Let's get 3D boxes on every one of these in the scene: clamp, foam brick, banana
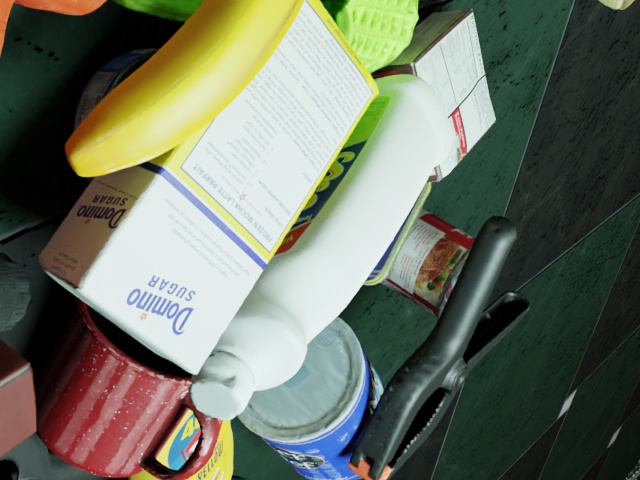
[{"bbox_3d":[0.096,0.094,0.807,0.210,0.036,0.164,-56,154,-5],"label":"clamp"},{"bbox_3d":[-0.174,0.140,0.618,0.120,0.039,0.171,-56,157,-30],"label":"clamp"},{"bbox_3d":[-0.186,0.084,0.521,0.078,0.053,0.051,-36,146,-36],"label":"foam brick"},{"bbox_3d":[-0.041,-0.108,0.462,0.037,0.070,0.197,67,43,-72],"label":"banana"}]

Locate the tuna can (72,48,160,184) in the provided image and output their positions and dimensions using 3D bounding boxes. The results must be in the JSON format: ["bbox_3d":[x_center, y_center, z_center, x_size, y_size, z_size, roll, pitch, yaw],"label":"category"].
[{"bbox_3d":[-0.080,-0.054,0.539,0.085,0.034,0.086,-8,103,-38],"label":"tuna can"}]

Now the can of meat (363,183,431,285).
[{"bbox_3d":[0.025,-0.022,0.769,0.083,0.057,0.102,12,106,-60],"label":"can of meat"}]

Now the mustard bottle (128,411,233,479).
[{"bbox_3d":[-0.093,0.117,0.706,0.096,0.058,0.192,-51,155,-42],"label":"mustard bottle"}]

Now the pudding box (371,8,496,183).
[{"bbox_3d":[0.081,-0.102,0.747,0.113,0.039,0.090,-47,127,-49],"label":"pudding box"}]

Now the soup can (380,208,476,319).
[{"bbox_3d":[0.072,0.009,0.830,0.068,0.102,0.068,-41,149,-32],"label":"soup can"}]

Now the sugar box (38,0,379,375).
[{"bbox_3d":[-0.048,-0.034,0.511,0.176,0.048,0.093,-55,138,-11],"label":"sugar box"}]

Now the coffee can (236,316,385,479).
[{"bbox_3d":[-0.003,0.123,0.821,0.102,0.103,0.140,-52,153,-12],"label":"coffee can"}]

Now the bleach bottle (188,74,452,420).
[{"bbox_3d":[-0.004,0.001,0.605,0.068,0.103,0.250,62,35,-28],"label":"bleach bottle"}]

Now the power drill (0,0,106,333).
[{"bbox_3d":[-0.138,-0.040,0.424,0.184,0.057,0.187,15,95,-84],"label":"power drill"}]

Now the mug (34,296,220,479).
[{"bbox_3d":[-0.102,0.085,0.593,0.082,0.117,0.093,-57,158,21],"label":"mug"}]
